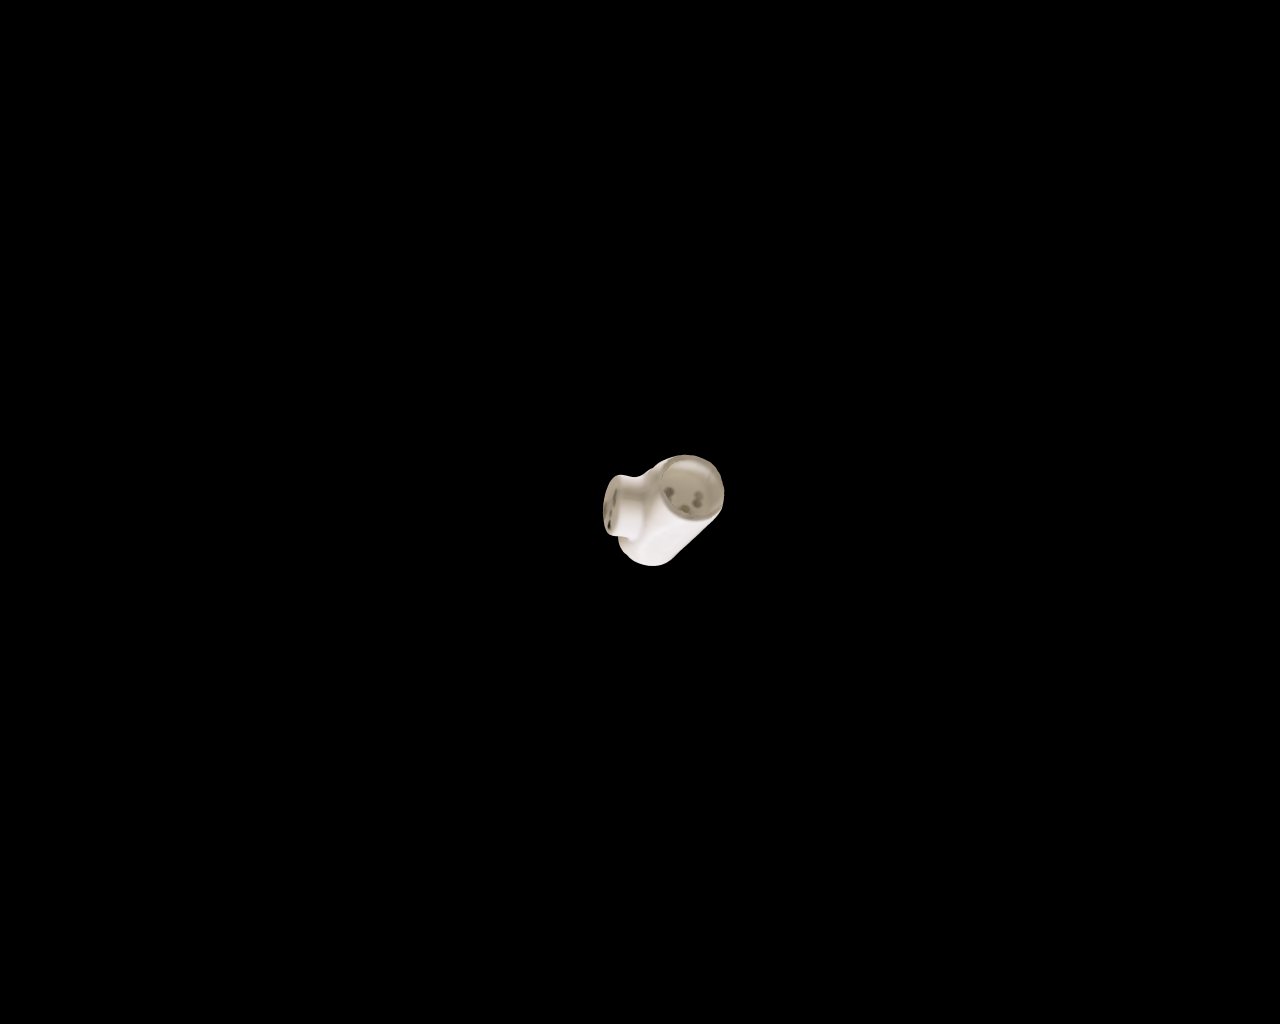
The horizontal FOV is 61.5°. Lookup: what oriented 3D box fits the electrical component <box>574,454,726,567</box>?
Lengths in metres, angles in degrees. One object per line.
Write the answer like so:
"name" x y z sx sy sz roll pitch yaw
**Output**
"electrical component" 0.001 -0.003 0.650 0.079 0.044 0.077 8 -26 -18
